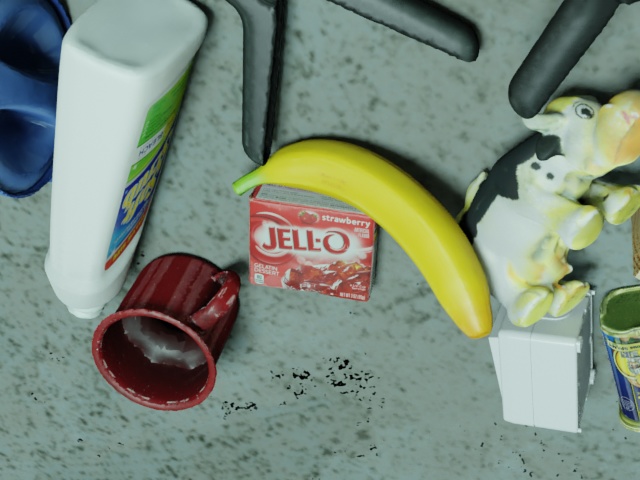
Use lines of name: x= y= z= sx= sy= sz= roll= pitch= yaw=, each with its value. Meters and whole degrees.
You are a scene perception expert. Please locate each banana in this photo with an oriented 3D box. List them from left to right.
banana: x=0.039 y=-0.014 z=0.685 sx=0.198 sy=0.037 sz=0.070 roll=32 pitch=101 yaw=21

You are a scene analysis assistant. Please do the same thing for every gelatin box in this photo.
gelatin box: x=-0.005 y=0.001 z=0.742 sx=0.089 sy=0.030 sz=0.073 roll=9 pitch=125 yaw=9

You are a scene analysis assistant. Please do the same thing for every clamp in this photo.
clamp: x=-0.027 y=-0.150 z=0.638 sx=0.165 sy=0.036 sz=0.210 roll=-32 pitch=109 yaw=23
clamp: x=0.164 y=-0.132 z=0.526 sx=0.120 sy=0.039 sz=0.171 roll=-8 pitch=139 yaw=-11

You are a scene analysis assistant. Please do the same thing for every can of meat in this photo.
can of meat: x=0.242 y=0.074 z=0.708 sx=0.102 sy=0.057 sz=0.084 roll=-10 pitch=118 yaw=21

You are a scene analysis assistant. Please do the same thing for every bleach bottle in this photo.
bleach bottle: x=-0.141 y=-0.042 z=0.721 sx=0.068 sy=0.102 sz=0.251 roll=25 pitch=133 yaw=5

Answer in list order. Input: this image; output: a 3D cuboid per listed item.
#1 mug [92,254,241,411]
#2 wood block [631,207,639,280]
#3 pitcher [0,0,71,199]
mug: x=-0.101 y=0.058 z=0.776 sx=0.093 sy=0.081 sz=0.117 roll=43 pitch=124 yaw=-15
wood block: x=0.298 y=0.013 z=0.630 sx=0.206 sy=0.090 sz=0.091 roll=26 pitch=127 yaw=-4
pitcher: x=-0.289 y=-0.101 z=0.702 sx=0.243 sy=0.144 sz=0.149 roll=8 pitch=112 yaw=15
